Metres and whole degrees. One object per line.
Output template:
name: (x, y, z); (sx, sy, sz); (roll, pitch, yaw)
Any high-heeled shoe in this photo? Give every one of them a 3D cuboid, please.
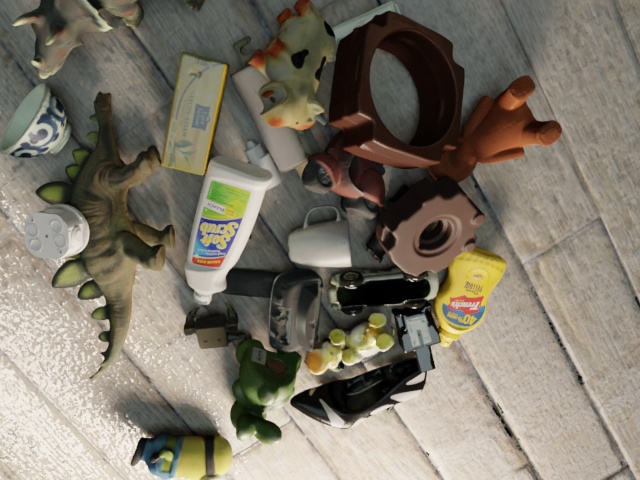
high-heeled shoe: (0.079, 0.269, 0.990); (0.249, 0.086, 0.145); (8, 124, -25)

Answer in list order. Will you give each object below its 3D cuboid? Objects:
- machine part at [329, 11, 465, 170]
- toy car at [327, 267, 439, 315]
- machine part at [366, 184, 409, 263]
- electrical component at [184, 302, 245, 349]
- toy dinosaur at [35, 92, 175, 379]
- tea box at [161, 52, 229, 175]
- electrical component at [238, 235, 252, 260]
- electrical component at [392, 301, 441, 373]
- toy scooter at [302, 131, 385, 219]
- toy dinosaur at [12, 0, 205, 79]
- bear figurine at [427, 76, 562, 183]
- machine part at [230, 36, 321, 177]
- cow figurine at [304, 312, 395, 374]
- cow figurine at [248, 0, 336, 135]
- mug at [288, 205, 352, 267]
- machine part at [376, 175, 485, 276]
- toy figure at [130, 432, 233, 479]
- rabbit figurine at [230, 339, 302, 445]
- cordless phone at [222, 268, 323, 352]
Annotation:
machine part: (0.117, -0.217, 0.810); (0.201, 0.087, 0.201); (11, 83, -31)
toy car: (0.113, 0.087, 0.965); (0.202, 0.056, 0.073); (-6, 114, -4)
machine part: (0.131, -0.025, 0.943); (0.084, 0.039, 0.139); (30, 99, -22)
electrical component: (-0.190, 0.154, 0.960); (0.102, 0.045, 0.078); (-9, 136, -1)
toy dinosaur: (-0.341, 0.002, 0.869); (0.199, 0.105, 0.470); (-4, 98, 3)
tea box: (-0.190, -0.194, 0.826); (0.068, 0.098, 0.169); (12, 106, -9)
electrical component: (-0.149, -0.011, 0.924); (0.063, 0.021, 0.094); (-22, 107, 0)
electrical component: (0.183, 0.178, 0.990); (0.075, 0.048, 0.119); (-18, 95, 0)
toy scooter: (0.052, -0.119, 0.869); (0.183, 0.075, 0.135); (26, 78, -46)
toy dinosaur: (-0.231, -0.366, 0.722); (0.405, 0.192, 0.131); (-25, 110, 3)
bear figurine: (0.260, -0.159, 0.872); (0.196, 0.132, 0.120); (-31, 95, -2)
machine part: (-0.070, -0.198, 0.848); (0.079, 0.079, 0.243); (-28, 108, 3)
cow figurine: (0.055, 0.192, 0.979); (0.167, 0.098, 0.068); (-24, 74, 7)
cow figurine: (-0.033, -0.241, 0.781); (0.127, 0.085, 0.195); (37, 61, -26)
mug: (-0.002, -0.003, 0.914); (0.107, 0.081, 0.109); (-6, 108, 3)
machine part: (0.183, -0.019, 0.891); (0.179, 0.056, 0.179); (-11, 131, -14)
toy figure: (-0.254, 0.403, 1.006); (0.180, 0.082, 0.089); (15, 107, -8)
rabbit figurine: (-0.106, 0.292, 0.966); (0.121, 0.159, 0.170); (15, 120, -20)
cordless phone: (-0.091, 0.120, 0.951); (0.184, 0.089, 0.146); (7, 107, 4)
